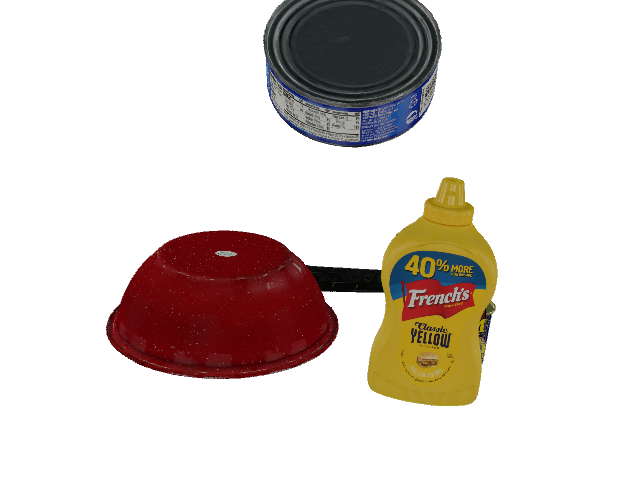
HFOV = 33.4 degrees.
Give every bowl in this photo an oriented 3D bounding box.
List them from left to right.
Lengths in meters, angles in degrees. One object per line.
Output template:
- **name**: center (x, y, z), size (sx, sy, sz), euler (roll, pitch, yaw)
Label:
- **bowl**: center (-0.066, 0.034, 0.735), size (0.162, 0.055, 0.162), euler (2, 21, -1)

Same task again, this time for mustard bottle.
- **mustard bottle**: center (0.098, 0.041, 0.895), size (0.096, 0.192, 0.058), euler (8, 17, 5)

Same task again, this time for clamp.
- **clamp**: center (-0.046, 0.050, 1.173), size (0.210, 0.036, 0.164), euler (17, 31, 25)

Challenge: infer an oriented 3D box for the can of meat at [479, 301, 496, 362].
- **can of meat**: center (0.156, 0.114, 1.302), size (0.102, 0.084, 0.057), euler (-7, 29, -22)

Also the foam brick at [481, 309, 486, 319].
- **foam brick**: center (0.136, 0.042, 1.091), size (0.051, 0.078, 0.053), euler (-14, 20, -39)

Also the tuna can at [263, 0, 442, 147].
- **tuna can**: center (0.015, -0.087, 0.524), size (0.086, 0.086, 0.034), euler (0, -35, 0)
